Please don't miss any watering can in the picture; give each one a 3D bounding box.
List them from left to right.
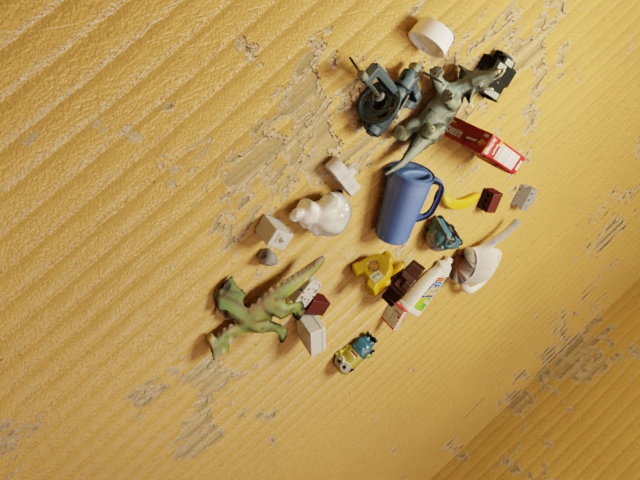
[{"bbox_3d":[0.616,0.061,1.954,0.224,0.106,0.342,3,119,-37],"label":"watering can"}]

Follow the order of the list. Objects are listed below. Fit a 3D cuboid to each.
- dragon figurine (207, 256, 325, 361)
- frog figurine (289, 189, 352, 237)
[{"bbox_3d":[-0.180,0.175,1.453,0.241,0.124,0.407,24,104,-36],"label":"dragon figurine"},{"bbox_3d":[0.004,-0.070,1.397,0.160,0.124,0.135,-6,144,-47],"label":"frog figurine"}]
